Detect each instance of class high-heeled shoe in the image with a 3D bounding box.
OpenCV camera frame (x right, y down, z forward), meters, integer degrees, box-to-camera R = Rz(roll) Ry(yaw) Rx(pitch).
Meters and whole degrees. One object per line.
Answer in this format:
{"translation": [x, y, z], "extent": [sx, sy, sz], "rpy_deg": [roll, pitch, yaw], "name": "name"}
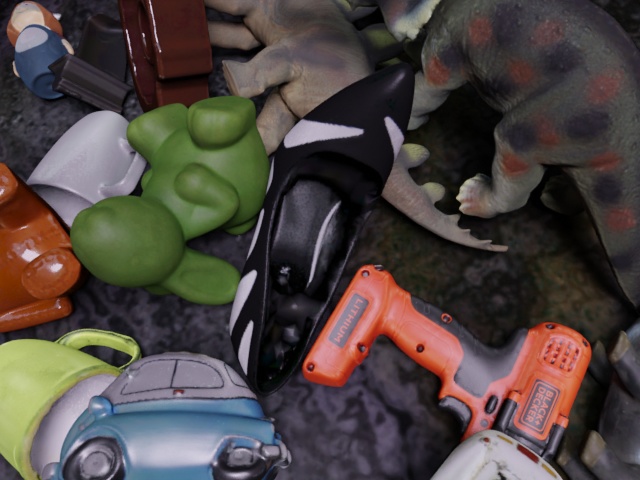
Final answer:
{"translation": [-0.001, -0.001, 0.394], "extent": [0.086, 0.248, 0.145], "rpy_deg": [19, 39, -20], "name": "high-heeled shoe"}

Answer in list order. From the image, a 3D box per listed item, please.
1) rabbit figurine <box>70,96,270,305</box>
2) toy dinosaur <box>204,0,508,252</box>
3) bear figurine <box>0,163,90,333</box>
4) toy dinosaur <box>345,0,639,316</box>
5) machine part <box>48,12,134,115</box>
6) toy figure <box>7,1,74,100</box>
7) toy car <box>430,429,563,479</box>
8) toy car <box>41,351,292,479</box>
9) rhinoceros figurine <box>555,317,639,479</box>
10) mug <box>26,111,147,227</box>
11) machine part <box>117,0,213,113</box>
{"translation": [-0.125, -0.019, 0.439], "extent": [0.121, 0.158, 0.170], "rpy_deg": [10, 39, 28], "name": "rabbit figurine"}
{"translation": [0.002, -0.165, 0.526], "extent": [0.199, 0.105, 0.471], "rpy_deg": [-23, 72, -10], "name": "toy dinosaur"}
{"translation": [-0.297, 0.044, 0.440], "extent": [0.196, 0.132, 0.120], "rpy_deg": [-34, 88, -15], "name": "bear figurine"}
{"translation": [0.152, -0.113, 0.387], "extent": [0.405, 0.192, 0.131], "rpy_deg": [42, 71, 5], "name": "toy dinosaur"}
{"translation": [-0.244, -0.196, 0.588], "extent": [0.084, 0.039, 0.139], "rpy_deg": [20, 49, -30], "name": "machine part"}
{"translation": [-0.321, -0.227, 0.615], "extent": [0.064, 0.057, 0.154], "rpy_deg": [-10, 58, -30], "name": "toy figure"}
{"translation": [0.071, 0.208, 0.327], "extent": [0.074, 0.056, 0.201], "rpy_deg": [35, 100, 21], "name": "toy car"}
{"translation": [-0.103, 0.132, 0.387], "extent": [0.162, 0.109, 0.103], "rpy_deg": [-6, 62, 1], "name": "toy car"}
{"translation": [0.248, 0.111, 0.380], "extent": [0.112, 0.073, 0.190], "rpy_deg": [30, 71, 20], "name": "rhinoceros figurine"}
{"translation": [-0.209, -0.072, 0.508], "extent": [0.110, 0.080, 0.107], "rpy_deg": [-8, 54, 32], "name": "mug"}
{"translation": [-0.152, -0.202, 0.520], "extent": [0.056, 0.179, 0.179], "rpy_deg": [-13, 61, -25], "name": "machine part"}
